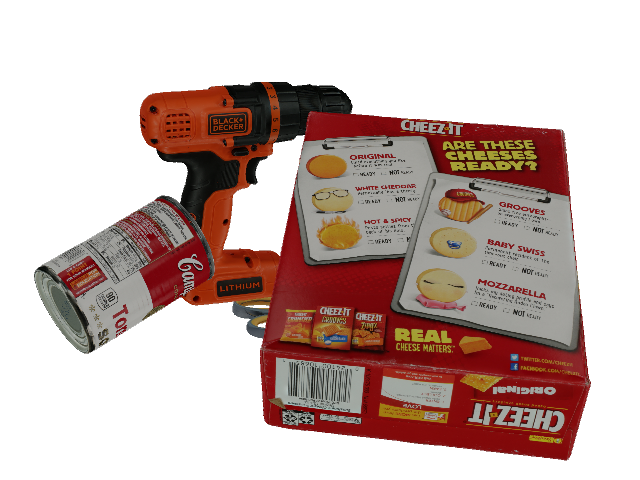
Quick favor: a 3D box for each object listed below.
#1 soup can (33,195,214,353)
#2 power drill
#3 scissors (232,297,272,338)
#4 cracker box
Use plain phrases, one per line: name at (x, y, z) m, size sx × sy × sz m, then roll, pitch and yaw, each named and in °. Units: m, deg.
soup can at (-0.132, 0.022, 0.721) m, size 0.102 × 0.068 × 0.069 m, roll -33°, pitch 16°, yaw -27°
power drill at (-0.062, -0.044, 0.919) m, size 0.184 × 0.188 × 0.057 m, roll -6°, pitch 21°, yaw -20°
scissors at (0.001, 0.088, 1.193) m, size 0.201 × 0.016 × 0.096 m, roll 4°, pitch 22°, yaw 0°
cracker box at (0.061, 0.017, 0.616) m, size 0.164 × 0.072 × 0.213 m, roll 5°, pitch 41°, yaw 4°
